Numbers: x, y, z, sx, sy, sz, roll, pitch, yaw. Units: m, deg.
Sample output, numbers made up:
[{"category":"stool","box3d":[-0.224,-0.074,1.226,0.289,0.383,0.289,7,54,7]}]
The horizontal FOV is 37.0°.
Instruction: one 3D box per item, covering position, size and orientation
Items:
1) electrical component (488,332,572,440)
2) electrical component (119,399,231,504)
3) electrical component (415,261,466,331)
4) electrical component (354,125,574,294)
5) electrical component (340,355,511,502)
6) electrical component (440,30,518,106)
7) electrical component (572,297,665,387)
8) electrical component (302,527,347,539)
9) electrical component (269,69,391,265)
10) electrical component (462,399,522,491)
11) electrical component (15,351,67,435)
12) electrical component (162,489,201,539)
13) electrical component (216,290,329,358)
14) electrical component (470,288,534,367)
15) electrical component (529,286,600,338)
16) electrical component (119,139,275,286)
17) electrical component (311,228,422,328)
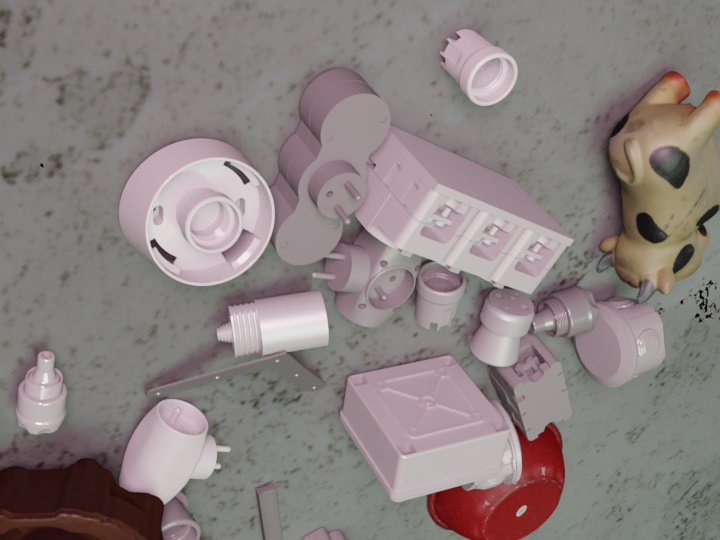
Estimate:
[{"category":"electrical component","box3d":[0.155,0.104,0.994,0.050,0.055,0.089,-30,136,-7]},{"category":"electrical component","box3d":[-0.141,0.147,0.858,0.079,0.043,0.077,12,118,-37]},{"category":"electrical component","box3d":[0.064,0.022,0.883,0.040,0.040,0.046,-15,138,-21]},{"category":"electrical component","box3d":[0.071,-0.041,0.798,0.150,0.089,0.061,18,115,-40]},{"category":"electrical component","box3d":[0.054,0.133,0.920,0.109,0.108,0.056,-9,127,-25]},{"category":"electrical component","box3d":[0.082,-0.143,0.751,0.040,0.046,0.040,-17,133,-19]},{"category":"electrical component","box3d":[0.240,0.065,0.998,0.051,0.080,0.080,-14,132,-28]},{"category":"electrical component","box3d":[-0.025,0.296,1.043,0.058,0.057,0.078,-27,135,-10]},{"category":"electrical component","box3d":[-0.019,-0.060,0.738,0.052,0.073,0.138,5,123,-34]},{"category":"electrical component","box3d":[0.115,0.164,1.004,0.051,0.080,0.080,-14,132,-14]},{"category":"electrical component","box3d":[-0.225,0.085,0.762,0.035,0.035,0.061,-4,125,-29]},{"category":"electrical component","box3d":[-0.160,0.202,0.883,0.045,0.055,0.045,-17,133,-19]},{"category":"electrical component","box3d":[-0.068,0.042,0.814,0.081,0.043,0.043,-9,130,-11]},{"category":"electrical component","box3d":[0.124,0.050,0.939,0.045,0.045,0.055,-5,128,-28]},{"category":"electrical component","box3d":[0.179,0.041,0.966,0.062,0.043,0.043,-17,133,-17]},{"category":"electrical component","box3d":[-0.109,-0.039,0.726,0.099,0.064,0.099,-12,117,-24]},{"category":"electrical component","box3d":[0.000,0.000,0.821,0.079,0.044,0.077,7,122,-35]}]
